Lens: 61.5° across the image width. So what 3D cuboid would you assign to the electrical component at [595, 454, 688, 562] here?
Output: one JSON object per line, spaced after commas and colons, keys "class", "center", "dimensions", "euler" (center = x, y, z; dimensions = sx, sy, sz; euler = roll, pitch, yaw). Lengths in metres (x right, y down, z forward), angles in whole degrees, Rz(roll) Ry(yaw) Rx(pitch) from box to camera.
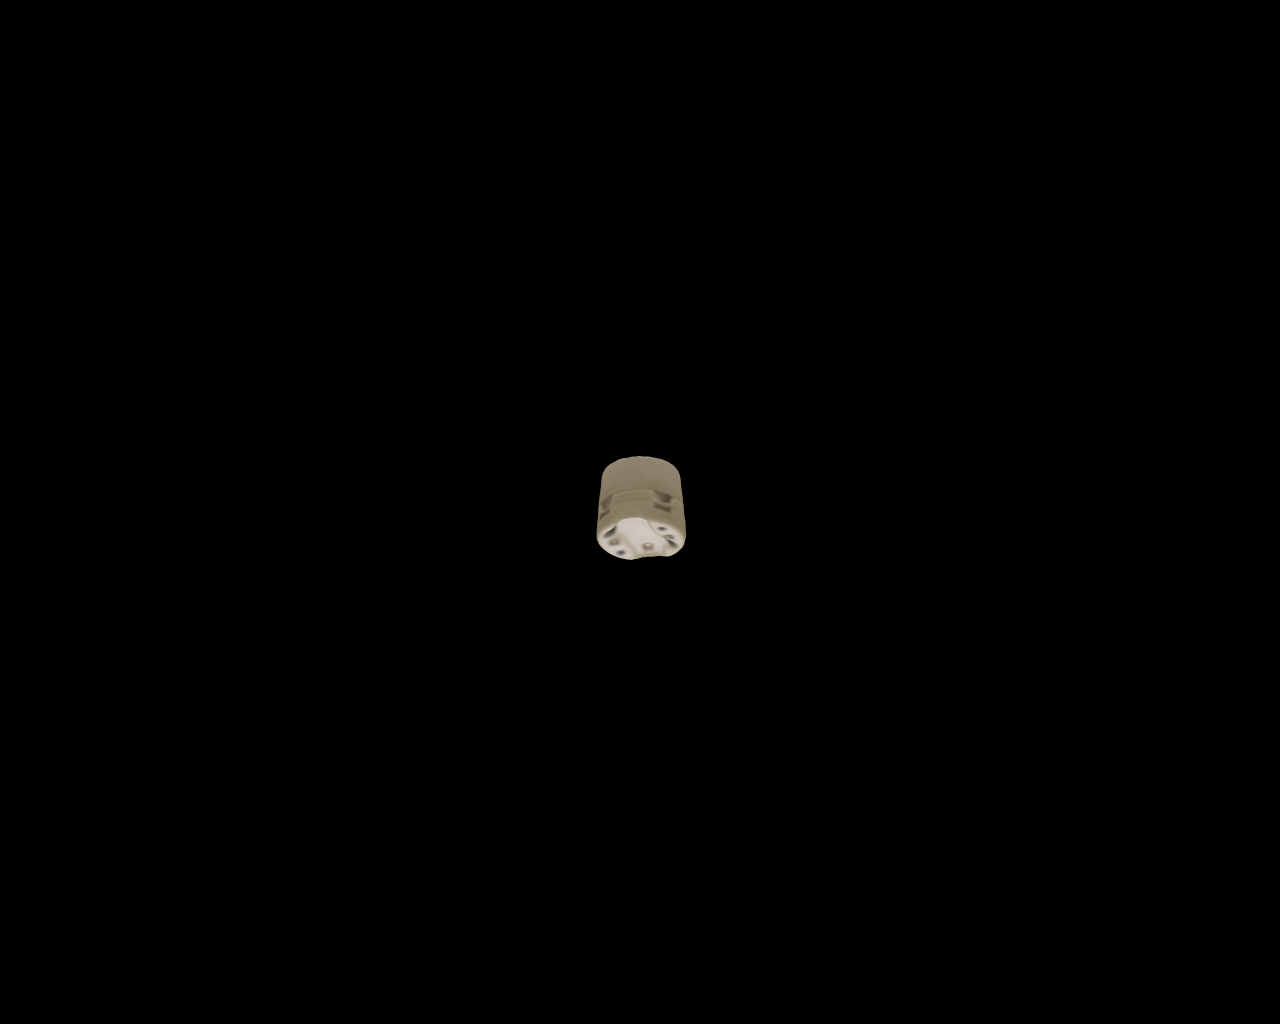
{"class": "electrical component", "center": [0.001, -0.003, 0.650], "dimensions": [0.055, 0.047, 0.055], "euler": [0, -29, 0]}
